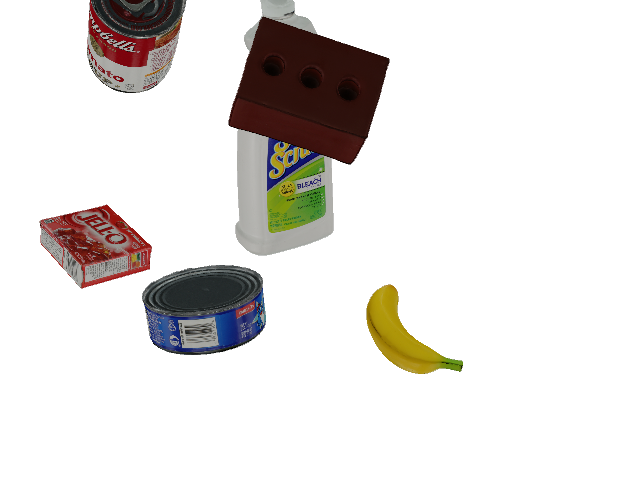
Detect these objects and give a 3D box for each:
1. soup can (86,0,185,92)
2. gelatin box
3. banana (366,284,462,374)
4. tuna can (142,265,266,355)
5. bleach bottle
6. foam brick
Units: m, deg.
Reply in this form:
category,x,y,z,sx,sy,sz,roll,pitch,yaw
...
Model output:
category,x,y,z,sx,sy,sz,roll,pitch,yaw
soup can,-0.140,-0.161,0.799,0.068,0.068,0.102,0,-16,-14
gelatin box,-0.213,0.003,1.007,0.073,0.030,0.089,-16,39,-35
banana,0.089,0.103,1.219,0.069,0.037,0.198,6,23,-24
tuna can,-0.082,0.049,0.758,0.086,0.034,0.086,-5,20,2
bleach bottle,-0.041,-0.115,1.038,0.102,0.251,0.068,-16,32,-22
foam brick,-0.008,-0.085,0.611,0.078,0.053,0.051,17,-14,-3
